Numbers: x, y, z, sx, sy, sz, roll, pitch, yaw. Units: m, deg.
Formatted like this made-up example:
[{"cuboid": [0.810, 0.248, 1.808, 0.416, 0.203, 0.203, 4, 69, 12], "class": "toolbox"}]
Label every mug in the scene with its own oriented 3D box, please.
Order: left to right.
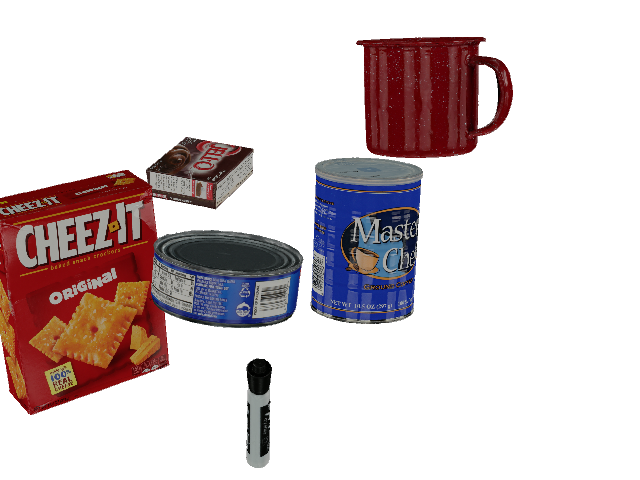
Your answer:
[{"cuboid": [0.083, -0.104, 0.766, 0.117, 0.081, 0.093, 6, 14, 32], "class": "mug"}]

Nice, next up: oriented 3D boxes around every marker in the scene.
[{"cuboid": [-0.048, 0.133, 0.821, 0.020, 0.121, 0.020, 2, 44, -2], "class": "marker"}]

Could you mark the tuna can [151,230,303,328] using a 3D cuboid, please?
[{"cuboid": [-0.054, 0.021, 0.614, 0.086, 0.034, 0.086, 6, 14, -2], "class": "tuna can"}]

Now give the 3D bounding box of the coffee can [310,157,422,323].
[{"cuboid": [0.043, -0.002, 1.030, 0.103, 0.140, 0.103, 2, 15, -1], "class": "coffee can"}]

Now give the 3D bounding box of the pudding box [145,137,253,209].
[{"cuboid": [-0.140, -0.081, 1.257, 0.090, 0.039, 0.113, 10, 31, 16], "class": "pudding box"}]

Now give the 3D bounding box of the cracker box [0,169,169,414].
[{"cuboid": [-0.247, 0.052, 1.097, 0.163, 0.214, 0.072, -16, 27, -31], "class": "cracker box"}]
